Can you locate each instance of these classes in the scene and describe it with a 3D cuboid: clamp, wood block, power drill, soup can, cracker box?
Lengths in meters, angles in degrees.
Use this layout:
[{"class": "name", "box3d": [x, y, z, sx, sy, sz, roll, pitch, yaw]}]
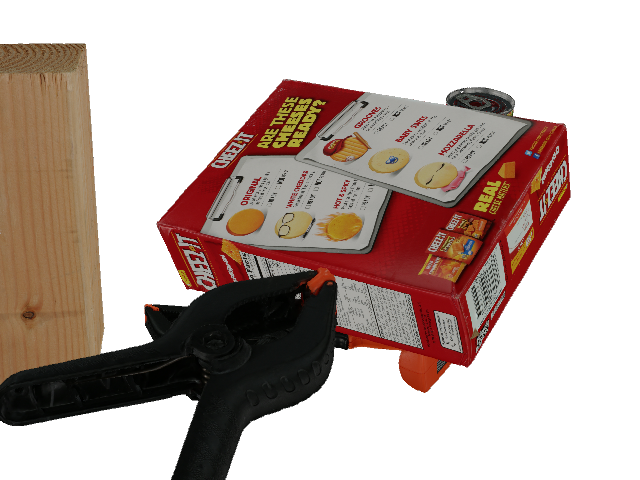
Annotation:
[{"class": "clamp", "box3d": [-0.045, 0.066, 0.480, 0.171, 0.039, 0.120, -27, 50, -31]}, {"class": "wood block", "box3d": [-0.194, -0.017, 0.691, 0.090, 0.206, 0.090, -1, 22, -7]}, {"class": "power drill", "box3d": [0.036, 0.107, 1.115, 0.188, 0.057, 0.184, 9, 25, 27]}, {"class": "soup can", "box3d": [0.157, -0.095, 1.077, 0.068, 0.102, 0.068, 0, 31, 0]}, {"class": "clamp", "box3d": [-0.133, 0.120, 1.259, 0.210, 0.036, 0.164, 14, 24, 24]}, {"class": "cracker box", "box3d": [0.031, -0.019, 0.688, 0.214, 0.072, 0.164, 13, 48, 30]}]
